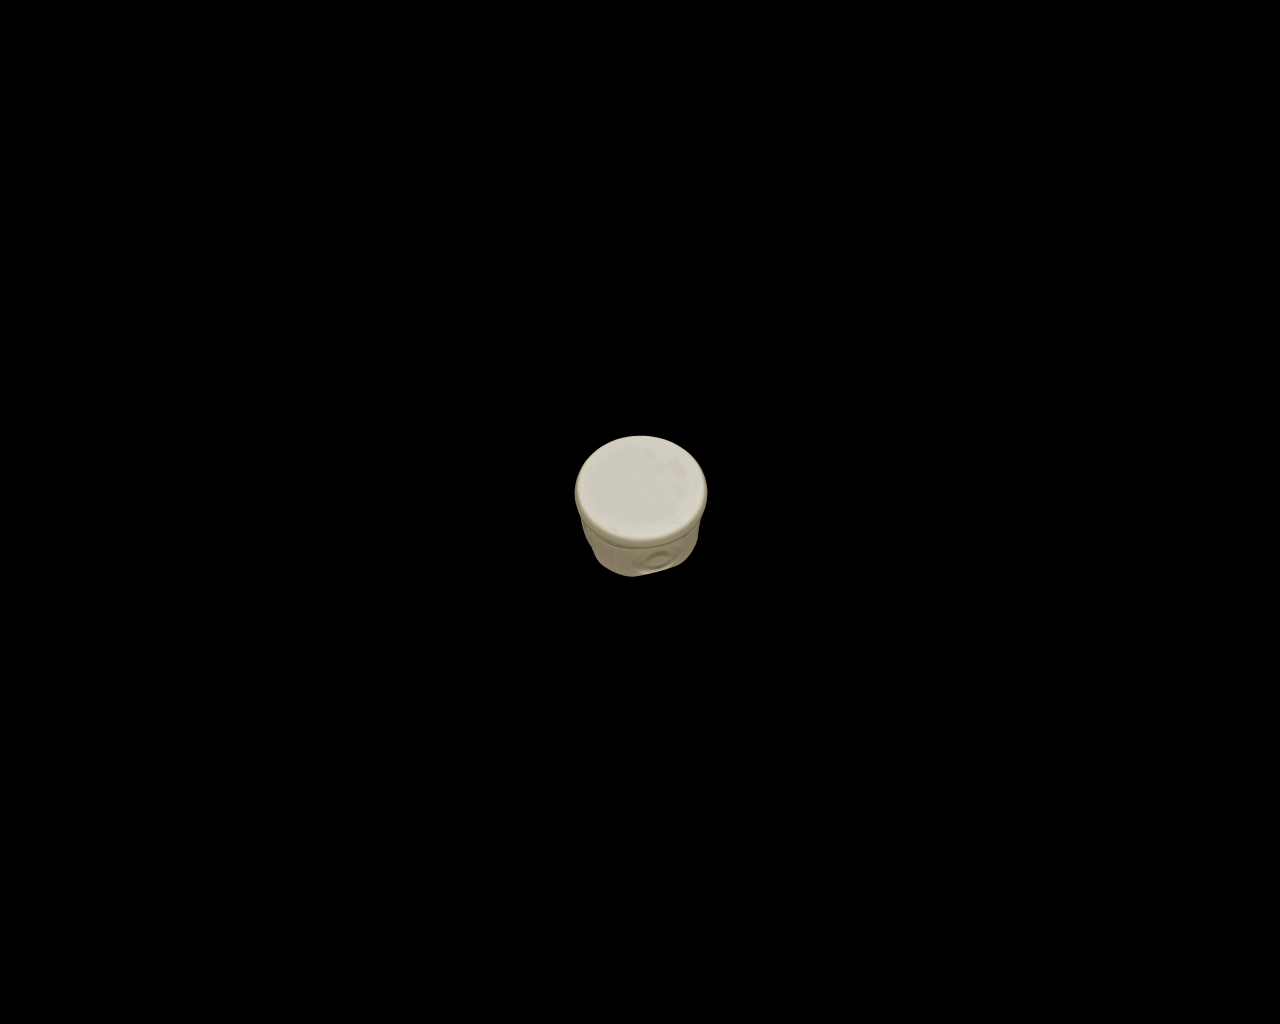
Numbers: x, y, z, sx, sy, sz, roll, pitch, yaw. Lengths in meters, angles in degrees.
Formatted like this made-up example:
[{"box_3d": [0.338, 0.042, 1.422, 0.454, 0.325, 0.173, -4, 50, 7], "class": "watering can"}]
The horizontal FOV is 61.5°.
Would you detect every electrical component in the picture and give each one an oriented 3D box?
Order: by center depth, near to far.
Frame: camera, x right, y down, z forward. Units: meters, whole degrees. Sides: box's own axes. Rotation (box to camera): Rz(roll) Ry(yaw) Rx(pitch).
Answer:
[{"box_3d": [0.001, -0.003, 0.650, 0.080, 0.080, 0.050, 0, -33, 0], "class": "electrical component"}]
